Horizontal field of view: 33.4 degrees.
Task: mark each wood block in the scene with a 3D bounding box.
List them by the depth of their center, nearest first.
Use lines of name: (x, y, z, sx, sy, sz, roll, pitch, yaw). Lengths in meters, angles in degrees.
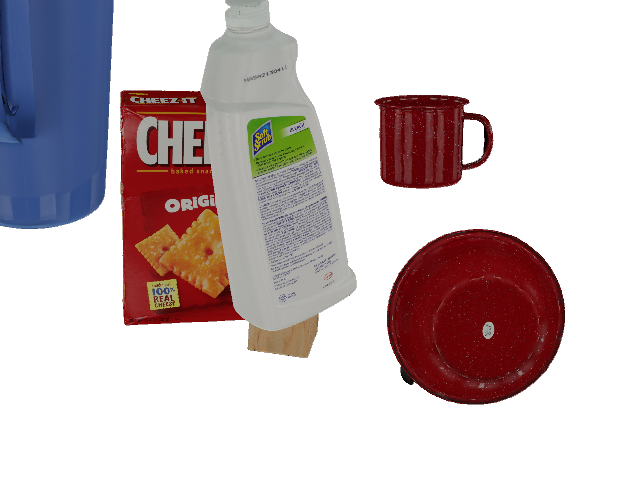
wood block: (-0.047, 0.048, 1.501, 0.090, 0.206, 0.090, 7, 22, 6)

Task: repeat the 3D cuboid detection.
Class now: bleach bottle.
bleach bottle: (-0.033, -0.060, 0.797, 0.102, 0.251, 0.068, -26, 35, -32)

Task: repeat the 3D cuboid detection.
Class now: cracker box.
cracker box: (-0.106, -0.030, 1.009, 0.164, 0.214, 0.072, -1, 20, -12)

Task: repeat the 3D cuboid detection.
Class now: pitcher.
pitcher: (-0.214, -0.131, 0.769, 0.145, 0.243, 0.148, 27, 34, 37)

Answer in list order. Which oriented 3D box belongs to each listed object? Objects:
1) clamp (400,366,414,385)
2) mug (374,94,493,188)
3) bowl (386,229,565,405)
clamp: (0.141, 0.085, 1.154, 0.120, 0.171, 0.039, 4, -44, -6)
mug: (0.112, -0.098, 1.054, 0.117, 0.081, 0.093, 1, 15, 10)
bowl: (0.141, 0.073, 0.937, 0.162, 0.162, 0.055, 0, 7, -1)
